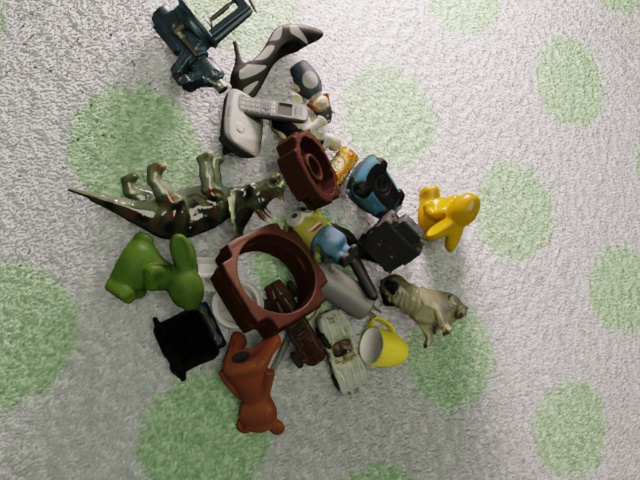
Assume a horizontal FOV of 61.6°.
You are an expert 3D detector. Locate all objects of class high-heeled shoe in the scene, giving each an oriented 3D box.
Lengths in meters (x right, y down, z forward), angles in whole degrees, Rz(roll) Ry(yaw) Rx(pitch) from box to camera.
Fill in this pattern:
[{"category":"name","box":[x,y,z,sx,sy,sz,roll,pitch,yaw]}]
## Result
[{"category":"high-heeled shoe","box":[-0.089,-0.398,1.219,0.249,0.086,0.145,-17,91,-16]}]

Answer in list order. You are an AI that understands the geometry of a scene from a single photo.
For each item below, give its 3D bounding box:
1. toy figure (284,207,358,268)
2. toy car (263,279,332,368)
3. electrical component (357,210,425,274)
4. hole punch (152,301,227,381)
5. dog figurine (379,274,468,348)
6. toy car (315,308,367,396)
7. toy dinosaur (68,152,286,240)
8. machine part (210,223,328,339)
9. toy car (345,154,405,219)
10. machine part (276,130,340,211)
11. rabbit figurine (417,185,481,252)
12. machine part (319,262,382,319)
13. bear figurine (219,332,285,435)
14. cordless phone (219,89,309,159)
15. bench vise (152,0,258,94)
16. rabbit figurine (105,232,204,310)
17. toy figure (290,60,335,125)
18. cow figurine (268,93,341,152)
[{"category":"toy figure","box":[-0.005,-0.002,1.172,0.180,0.089,0.082,36,33,22]},{"category":"toy car","box":[-0.055,0.179,1.164,0.089,0.053,0.202,-30,84,-2]},{"category":"electrical component","box":[0.168,0.001,1.214,0.115,0.134,0.058,41,39,-8]},{"category":"hole punch","box":[-0.262,0.197,1.096,0.116,0.092,0.142,-23,97,9]},{"category":"dog figurine","box":[0.249,0.137,1.298,0.190,0.121,0.172,49,35,8]},{"category":"toy car","box":[0.049,0.255,1.219,0.073,0.056,0.201,-20,92,-22]},{"category":"toy dinosaur","box":[-0.274,-0.068,1.098,0.405,0.131,0.192,-17,90,-16]},{"category":"machine part","box":[-0.102,0.082,1.086,0.201,0.087,0.201,-27,80,-38]},{"category":"toy car","box":[0.119,-0.117,1.259,0.161,0.103,0.109,49,62,-27]},{"category":"machine part","box":[-0.025,-0.147,1.142,0.179,0.056,0.179,46,30,-37]},{"category":"rabbit figurine","box":[0.309,-0.062,1.293,0.122,0.173,0.162,32,70,-20]},{"category":"machine part","box":[0.040,0.108,1.219,0.243,0.079,0.079,35,73,-15]},{"category":"bear figurine","box":[-0.131,0.304,1.125,0.132,0.120,0.195,-66,145,-56]},{"category":"cordless phone","box":[-0.117,-0.241,1.148,0.184,0.088,0.146,3,62,-5]},{"category":"bench vise","box":[-0.229,-0.433,1.130,0.240,0.128,0.224,-39,78,1]},{"category":"rabbit figurine","box":[-0.299,0.067,1.048,0.170,0.121,0.159,25,79,-3]},{"category":"toy figure","box":[-0.015,-0.341,1.256,0.064,0.058,0.154,-28,98,17]},{"category":"cow figurine","box":[-0.032,-0.245,1.231,0.167,0.068,0.098,41,78,-10]}]
